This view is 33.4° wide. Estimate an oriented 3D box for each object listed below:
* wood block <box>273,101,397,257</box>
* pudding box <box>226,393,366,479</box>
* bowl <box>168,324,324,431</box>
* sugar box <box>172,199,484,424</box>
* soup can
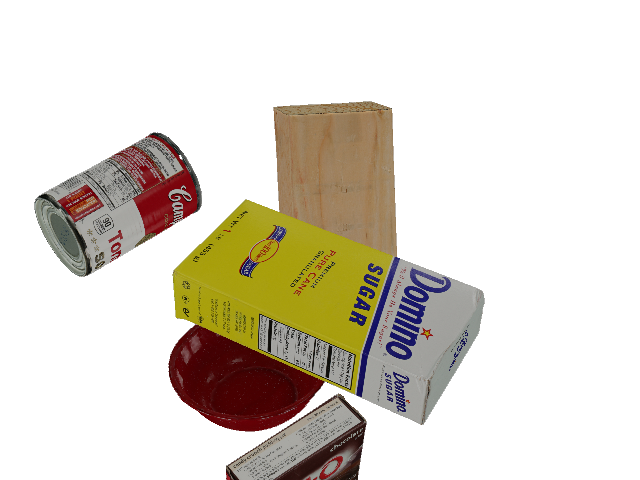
[{"bbox_3d":[0.014,-0.012,0.923,0.090,0.206,0.091,-4,12,-8],"label":"wood block"},{"bbox_3d":[-0.020,0.181,0.829,0.113,0.090,0.039,-31,58,-27],"label":"pudding box"},{"bbox_3d":[-0.068,0.138,1.067,0.162,0.055,0.162,-2,37,2],"label":"bowl"},{"bbox_3d":[0.005,0.039,0.670,0.176,0.048,0.093,19,42,20],"label":"sugar box"},{"bbox_3d":[-0.147,-0.027,0.777,0.102,0.068,0.069,-33,17,-28],"label":"soup can"}]
